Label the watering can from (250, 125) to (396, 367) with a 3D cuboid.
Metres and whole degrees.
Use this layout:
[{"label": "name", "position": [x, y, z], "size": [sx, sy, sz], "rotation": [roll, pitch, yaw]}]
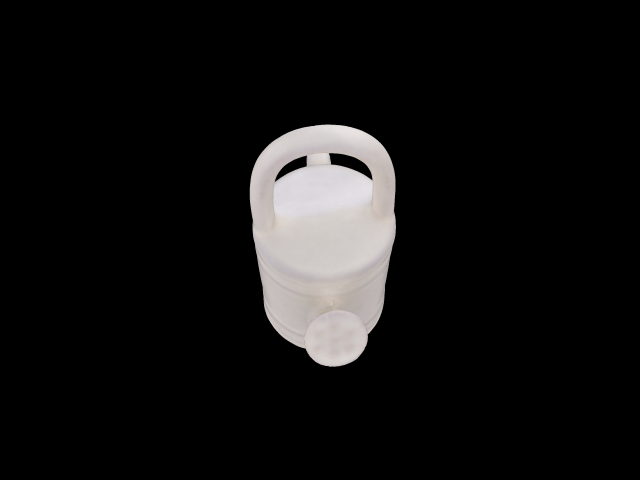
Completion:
[{"label": "watering can", "position": [0.006, 0.001, 0.400], "size": [0.101, 0.194, 0.172], "rotation": [-22, 59, -14]}]
